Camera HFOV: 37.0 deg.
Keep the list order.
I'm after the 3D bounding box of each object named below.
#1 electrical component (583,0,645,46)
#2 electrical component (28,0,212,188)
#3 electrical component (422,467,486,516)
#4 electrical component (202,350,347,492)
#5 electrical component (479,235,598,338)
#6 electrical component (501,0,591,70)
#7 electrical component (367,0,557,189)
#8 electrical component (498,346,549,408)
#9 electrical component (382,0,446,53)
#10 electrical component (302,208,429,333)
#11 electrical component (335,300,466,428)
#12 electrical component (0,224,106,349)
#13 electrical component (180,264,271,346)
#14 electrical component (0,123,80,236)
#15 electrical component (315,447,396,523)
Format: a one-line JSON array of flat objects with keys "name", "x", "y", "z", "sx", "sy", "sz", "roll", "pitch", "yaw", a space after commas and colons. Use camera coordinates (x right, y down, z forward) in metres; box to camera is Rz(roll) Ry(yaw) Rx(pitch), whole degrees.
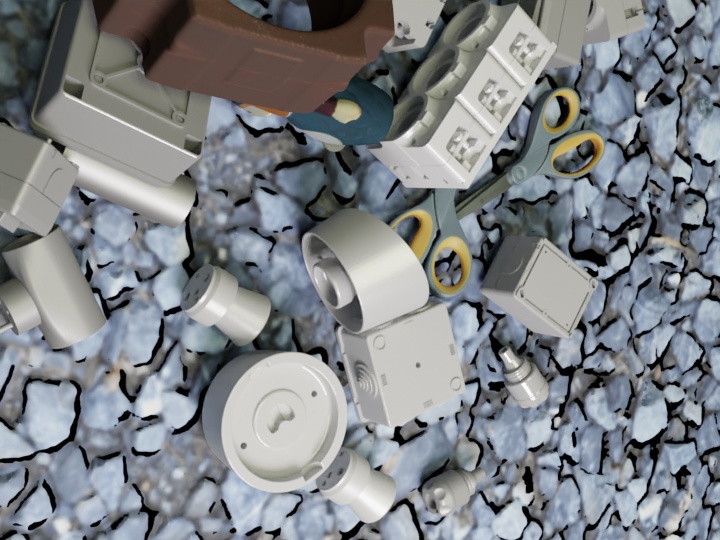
[{"name": "electrical component", "x": 0.219, "y": -0.258, "z": 0.995, "sx": 0.056, "sy": 0.050, "sz": 0.089, "roll": -23, "pitch": 106, "yaw": -28}, {"name": "electrical component", "x": -0.161, "y": -0.129, "z": 0.744, "sx": 0.109, "sy": 0.056, "sz": 0.108, "roll": 24, "pitch": 55, "yaw": -31}, {"name": "electrical component", "x": 0.087, "y": 0.194, "z": 0.962, "sx": 0.061, "sy": 0.035, "sz": 0.035, "roll": -22, "pitch": 105, "yaw": -31}, {"name": "electrical component", "x": -0.071, "y": 0.113, "z": 0.841, "sx": 0.108, "sy": 0.060, "sz": 0.108, "roll": -3, "pitch": 96, "yaw": -32}, {"name": "electrical component", "x": 0.164, "y": 0.018, "z": 0.978, "sx": 0.096, "sy": 0.061, "sz": 0.061, "roll": 35, "pitch": 76, "yaw": -29}, {"name": "electrical component", "x": 0.162, "y": -0.232, "z": 0.955, "sx": 0.061, "sy": 0.062, "sz": 0.096, "roll": 12, "pitch": 88, "yaw": -32}, {"name": "electrical component", "x": 0.081, "y": -0.146, "z": 0.896, "sx": 0.062, "sy": 0.089, "sz": 0.150, "roll": 41, "pitch": 73, "yaw": -28}, {"name": "electrical component", "x": 0.147, "y": 0.096, "z": 0.991, "sx": 0.035, "sy": 0.035, "sz": 0.061, "roll": -43, "pitch": 112, "yaw": -21}, {"name": "electrical component", "x": 0.036, "y": -0.229, "z": 0.880, "sx": 0.050, "sy": 0.056, "sz": 0.089, "roll": 30, "pitch": 79, "yaw": -30}, {"name": "electrical component", "x": 0.000, "y": 0.000, "z": 0.854, "sx": 0.064, "sy": 0.099, "sz": 0.099, "roll": -28, "pitch": 108, "yaw": -20}, {"name": "electrical component", "x": 0.037, "y": 0.077, "z": 0.912, "sx": 0.100, "sy": 0.048, "sz": 0.099, "roll": -22, "pitch": 106, "yaw": -29}, {"name": "electrical component", "x": -0.228, "y": 0.020, "z": 0.745, "sx": 0.079, "sy": 0.044, "sz": 0.077, "roll": -31, "pitch": 109, "yaw": -26}, {"name": "electrical component", "x": -0.103, "y": 0.027, "z": 0.823, "sx": 0.055, "sy": 0.045, "sz": 0.045, "roll": 34, "pitch": 76, "yaw": -29}, {"name": "electrical component", "x": -0.245, "y": -0.065, "z": 0.703, "sx": 0.096, "sy": 0.061, "sz": 0.061, "roll": 22, "pitch": 80, "yaw": 8}, {"name": "electrical component", "x": -0.004, "y": 0.179, "z": 0.898, "sx": 0.055, "sy": 0.045, "sz": 0.045, "roll": 39, "pitch": 74, "yaw": -28}]
